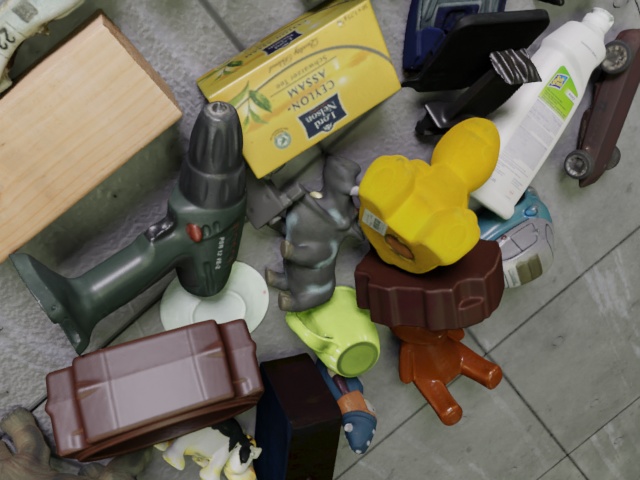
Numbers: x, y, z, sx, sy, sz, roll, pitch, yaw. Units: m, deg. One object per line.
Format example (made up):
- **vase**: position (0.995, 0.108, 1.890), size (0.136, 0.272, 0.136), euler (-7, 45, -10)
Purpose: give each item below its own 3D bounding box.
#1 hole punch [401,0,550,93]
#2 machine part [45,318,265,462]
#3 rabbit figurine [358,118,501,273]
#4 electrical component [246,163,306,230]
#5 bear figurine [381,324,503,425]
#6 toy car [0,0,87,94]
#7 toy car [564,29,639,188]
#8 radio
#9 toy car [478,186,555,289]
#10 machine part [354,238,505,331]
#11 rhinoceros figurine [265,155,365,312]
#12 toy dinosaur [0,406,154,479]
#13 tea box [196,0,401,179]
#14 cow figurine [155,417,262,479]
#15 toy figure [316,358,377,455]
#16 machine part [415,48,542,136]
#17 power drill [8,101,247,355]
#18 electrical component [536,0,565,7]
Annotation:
- **hole punch**: position (0.147, -0.216, 0.548), size (0.142, 0.092, 0.115), euler (-14, 162, -20)
- **machine part**: position (-0.165, 0.162, 0.569), size (0.201, 0.087, 0.201), euler (-14, 159, -16)
- **rabbit figurine**: position (0.132, -0.048, 0.571), size (0.173, 0.122, 0.162), euler (-52, 160, -13)
- **electrical component**: position (-0.064, -0.044, 0.563), size (0.094, 0.021, 0.063), euler (-35, 92, 19)
- **bear figurine**: position (0.159, 0.141, 0.739), size (0.120, 0.132, 0.195), euler (-36, 134, -13)
- **toy car**: position (-0.230, -0.167, 0.406), size (0.202, 0.074, 0.056), euler (-42, 123, 5)
- **toy car**: position (0.368, -0.165, 0.690), size (0.089, 0.053, 0.201), euler (-20, 130, -37)
- **radio**: position (-0.038, 0.275, 0.726), size (0.073, 0.131, 0.229), euler (-5, 121, -22)
- **toy car**: position (0.252, 0.010, 0.714), size (0.162, 0.103, 0.109), euler (-33, 126, -5)
- **machine part**: position (0.128, 0.039, 0.629), size (0.179, 0.179, 0.056), euler (-17, 114, -14)
- **rhinoceros figurine**: position (-0.001, -0.002, 0.610), size (0.112, 0.073, 0.190), euler (0, 119, -23)
- **toy dinosaur**: position (-0.249, 0.324, 0.621), size (0.471, 0.199, 0.105), euler (27, 108, -33)
- **tea box**: position (-0.019, -0.149, 0.516), size (0.170, 0.068, 0.098), euler (-34, 127, -3)
- **cow figurine**: position (-0.134, 0.267, 0.719), size (0.167, 0.068, 0.098), euler (44, 75, -38)
- **toy figure**: position (0.036, 0.207, 0.704), size (0.064, 0.155, 0.058), euler (33, 105, -34)
- **machine part**: position (0.166, -0.149, 0.574), size (0.084, 0.039, 0.139), euler (0, 161, -27)
- **power drill**: position (-0.158, -0.002, 0.485), size (0.207, 0.086, 0.231), euler (-39, 157, -28)
- **electrical component**: position (0.283, -0.309, 0.568), size (0.119, 0.048, 0.074), euler (-27, 127, -5)
